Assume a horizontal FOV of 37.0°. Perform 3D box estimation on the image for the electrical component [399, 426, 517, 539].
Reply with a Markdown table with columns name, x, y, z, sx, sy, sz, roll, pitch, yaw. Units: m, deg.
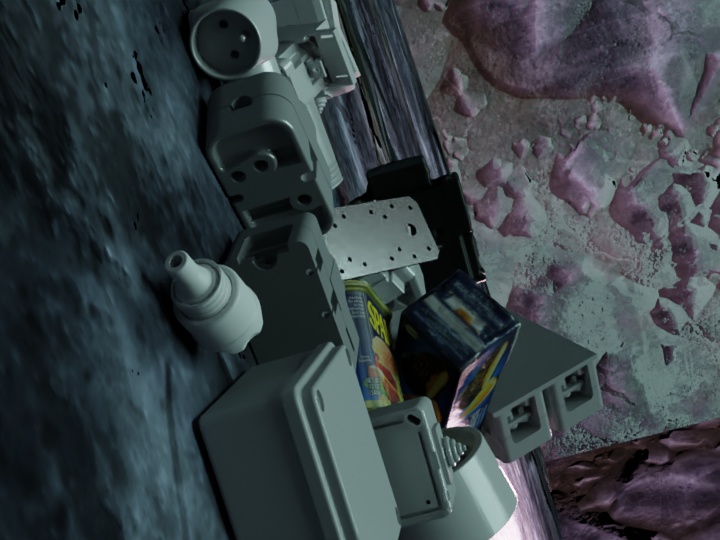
| name | x | y | z | sx | sy | sz | roll | pitch | yaw |
| --- | --- | --- | --- | --- | --- | --- | --- | --- | --- |
| electrical component | 0.041 | 0.141 | 0.701 | 0.108 | 0.108 | 0.060 | -66 | 133 | -76 |

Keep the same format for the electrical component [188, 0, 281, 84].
| name | x | y | z | sx | sy | sz | roll | pitch | yaw |
| --- | --- | --- | --- | --- | --- | --- | --- | --- | --- |
| electrical component | -0.073 | -0.132 | 0.677 | 0.077 | 0.044 | 0.079 | -84 | 156 | -67 |

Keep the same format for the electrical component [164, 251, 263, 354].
| name | x | y | z | sx | sy | sz | roll | pitch | yaw |
| --- | --- | --- | --- | --- | --- | --- | --- | --- | --- |
| electrical component | -0.069 | 0.012 | 0.485 | 0.061 | 0.035 | 0.035 | 58 | 18 | -53 |

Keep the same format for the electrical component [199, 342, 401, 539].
| name | x | y | z | sx | sy | sz | roll | pitch | yaw |
| --- | --- | --- | --- | --- | --- | --- | --- | --- | --- |
| electrical component | -0.025 | 0.101 | 0.522 | 0.108 | 0.056 | 0.108 | -47 | 120 | -79 |

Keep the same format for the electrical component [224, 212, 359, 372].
| name | x | y | z | sx | sy | sz | roll | pitch | yaw |
| --- | --- | --- | --- | --- | --- | --- | --- | --- | --- |
| electrical component | -0.037 | 0.019 | 0.611 | 0.055 | 0.050 | 0.089 | -82 | 155 | -67 |

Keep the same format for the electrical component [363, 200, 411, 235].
| name | x | y | z | sx | sy | sz | roll | pitch | yaw |
| --- | --- | --- | --- | --- | --- | --- | --- | --- | --- |
| electrical component | 0.009 | -0.034 | 0.874 | 0.043 | 0.081 | 0.043 | -16 | 90 | -81 |

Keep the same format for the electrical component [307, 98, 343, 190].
| name | x | y | z | sx | sy | sz | roll | pitch | yaw |
| --- | --- | --- | --- | --- | --- | --- | --- | --- | --- |
| electrical component | -0.042 | -0.084 | 0.781 | 0.043 | 0.043 | 0.081 | -87 | 159 | -63 |

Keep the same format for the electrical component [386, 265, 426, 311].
| name | x | y | z | sx | sy | sz | roll | pitch | yaw |
| --- | --- | --- | --- | --- | --- | --- | --- | --- | --- |
| electrical component | 0.016 | -0.003 | 0.912 | 0.076 | 0.066 | 0.047 | -95 | 166 | -49 |

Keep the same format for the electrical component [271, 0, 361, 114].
| name | x | y | z | sx | sy | sz | roll | pitch | yaw |
| --- | --- | --- | --- | --- | --- | --- | --- | --- | --- |
| electrical component | -0.039 | -0.181 | 0.908 | 0.062 | 0.061 | 0.096 | -17 | 91 | -81 |

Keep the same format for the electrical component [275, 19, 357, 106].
| name | x | y | z | sx | sy | sz | roll | pitch | yaw |
| --- | --- | --- | --- | --- | --- | --- | --- | --- | --- |
| electrical component | -0.049 | -0.137 | 0.742 | 0.063 | 0.081 | 0.042 | -55 | 134 | -40 |

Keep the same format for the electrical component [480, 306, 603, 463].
| name | x | y | z | sx | sy | sz | roll | pitch | yaw |
| --- | --- | --- | --- | --- | --- | --- | --- | --- | --- |
| electrical component | 0.110 | 0.090 | 0.939 | 0.186 | 0.105 | 0.060 | 29 | -39 | 57 |

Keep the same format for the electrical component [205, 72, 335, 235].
| name | x | y | z | sx | sy | sz | roll | pitch | yaw |
| --- | --- | --- | --- | --- | --- | --- | --- | --- | --- |
| electrical component | -0.054 | -0.068 | 0.651 | 0.059 | 0.054 | 0.095 | -96 | 166 | -46 |

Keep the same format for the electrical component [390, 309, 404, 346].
| name | x | y | z | sx | sy | sz | roll | pitch | yaw |
| --- | --- | --- | --- | --- | --- | --- | --- | --- | --- |
| electrical component | 0.019 | 0.058 | 0.855 | 0.066 | 0.055 | 0.048 | 38 | 37 | -74 |

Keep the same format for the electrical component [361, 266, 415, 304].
| name | x | y | z | sx | sy | sz | roll | pitch | yaw |
| --- | --- | --- | --- | --- | --- | --- | --- | --- | --- |
| electrical component | 0.000 | 0.000 | 0.837 | 0.055 | 0.066 | 0.048 | 46 | 26 | -27 |

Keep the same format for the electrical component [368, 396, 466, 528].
| name | x | y | z | sx | sy | sz | roll | pitch | yaw |
| --- | --- | --- | --- | --- | --- | --- | --- | --- | --- |
| electrical component | 0.014 | 0.111 | 0.610 | 0.061 | 0.096 | 0.061 | -5 | 79 | -81 |

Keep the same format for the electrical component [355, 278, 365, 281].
| name | x | y | z | sx | sy | sz | roll | pitch | yaw |
| --- | --- | --- | --- | --- | --- | --- | --- | --- | --- |
| electrical component | -0.006 | 0.035 | 0.807 | 0.046 | 0.040 | 0.040 | 71 | 8 | -46 |
